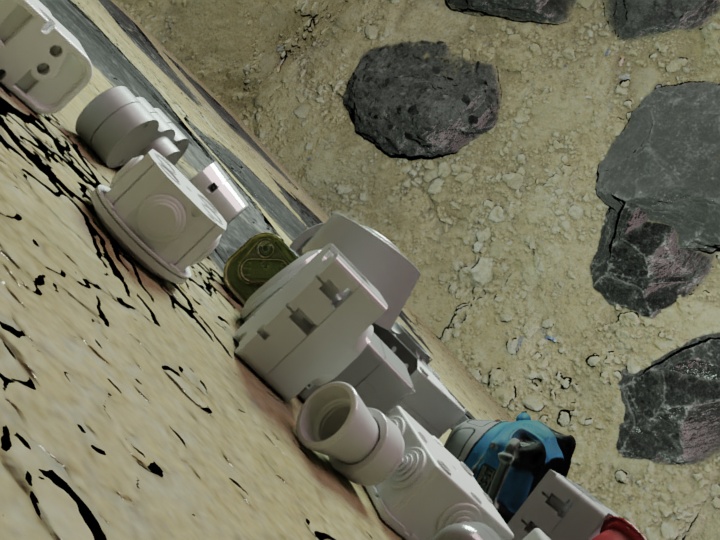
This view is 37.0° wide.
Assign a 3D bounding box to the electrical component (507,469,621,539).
[{"bbox_3d":[0.162,0.220,0.868,0.062,0.089,0.150,38,-1,23],"label":"electrical component"}]

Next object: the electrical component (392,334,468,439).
[{"bbox_3d":[0.045,0.115,0.964,0.096,0.061,0.061,44,4,-41],"label":"electrical component"}]

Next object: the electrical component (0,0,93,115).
[{"bbox_3d":[-0.239,-0.161,0.753,0.095,0.054,0.059,44,4,-36],"label":"electrical component"}]

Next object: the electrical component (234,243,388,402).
[{"bbox_3d":[-0.030,0.036,0.698,0.055,0.089,0.050,46,3,-14],"label":"electrical component"}]

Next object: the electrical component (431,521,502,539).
[{"bbox_3d":[0.066,0.175,0.540,0.095,0.054,0.059,47,3,19],"label":"electrical component"}]

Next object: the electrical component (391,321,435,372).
[{"bbox_3d":[0.040,0.096,1.203,0.089,0.056,0.050,47,3,8],"label":"electrical component"}]

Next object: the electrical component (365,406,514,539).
[{"bbox_3d":[0.046,0.145,0.703,0.100,0.048,0.099,45,3,-27],"label":"electrical component"}]

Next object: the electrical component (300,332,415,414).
[{"bbox_3d":[-0.006,0.076,0.775,0.061,0.062,0.096,46,3,-6],"label":"electrical component"}]

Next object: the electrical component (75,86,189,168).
[{"bbox_3d":[-0.169,-0.095,0.863,0.073,0.052,0.138,47,3,6],"label":"electrical component"}]

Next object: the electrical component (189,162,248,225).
[{"bbox_3d":[-0.129,-0.057,0.915,0.047,0.055,0.055,50,3,-5],"label":"electrical component"}]

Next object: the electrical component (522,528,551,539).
[{"bbox_3d":[0.104,0.201,0.619,0.047,0.066,0.076,45,3,-16],"label":"electrical component"}]

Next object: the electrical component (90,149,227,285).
[{"bbox_3d":[-0.125,-0.034,0.675,0.080,0.051,0.080,46,3,-3],"label":"electrical component"}]

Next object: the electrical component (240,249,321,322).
[{"bbox_3d":[-0.043,0.025,0.783,0.051,0.080,0.080,52,3,2],"label":"electrical component"}]

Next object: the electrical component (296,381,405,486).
[{"bbox_3d":[-0.005,0.099,0.646,0.055,0.045,0.045,45,3,-37],"label":"electrical component"}]

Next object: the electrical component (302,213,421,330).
[{"bbox_3d":[0.000,0.000,0.895,0.099,0.064,0.099,35,-6,4],"label":"electrical component"}]

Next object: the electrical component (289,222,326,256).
[{"bbox_3d":[-0.023,0.009,1.048,0.108,0.108,0.060,47,-3,2],"label":"electrical component"}]
